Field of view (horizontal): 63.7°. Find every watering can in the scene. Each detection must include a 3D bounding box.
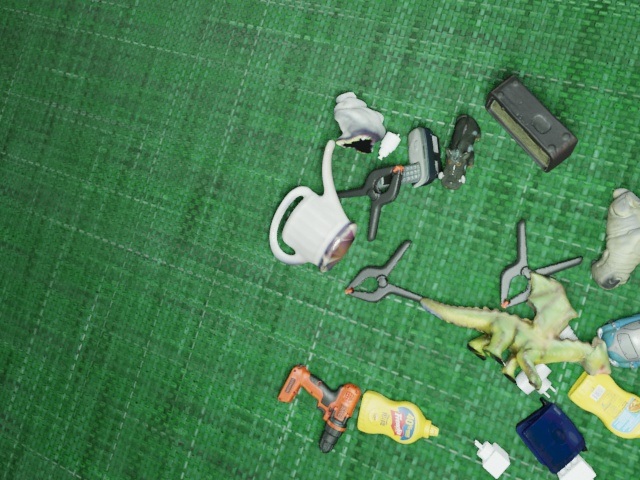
[{"bbox_3d":[0.004,-0.067,1.339,0.226,0.104,0.344,38,105,16],"label":"watering can"}]

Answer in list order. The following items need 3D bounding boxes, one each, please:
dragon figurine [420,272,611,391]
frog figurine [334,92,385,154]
[{"bbox_3d":[0.457,0.183,1.178,0.415,0.120,0.244,39,82,25],"label":"dragon figurine"},{"bbox_3d":[0.102,-0.322,1.349,0.137,0.121,0.161,3,74,-16],"label":"frog figurine"}]
